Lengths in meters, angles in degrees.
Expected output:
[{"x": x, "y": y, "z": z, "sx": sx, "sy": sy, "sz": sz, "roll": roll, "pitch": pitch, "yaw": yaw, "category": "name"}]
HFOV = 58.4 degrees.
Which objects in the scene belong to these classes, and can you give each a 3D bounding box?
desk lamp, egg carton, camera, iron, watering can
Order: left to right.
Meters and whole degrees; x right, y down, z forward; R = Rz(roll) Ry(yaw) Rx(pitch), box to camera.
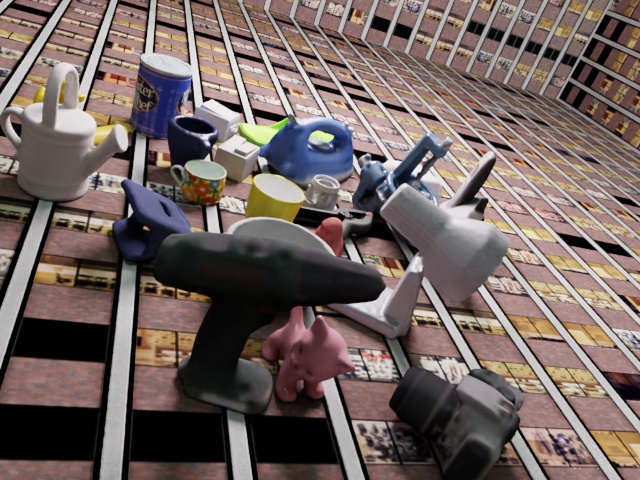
[{"x": -0.375, "y": -0.163, "z": 0.843, "sx": 0.173, "sy": 0.194, "sz": 0.100, "roll": 6, "pitch": 32, "yaw": -26, "category": "watering can"}, {"x": 0.001, "y": -0.201, "z": 1.213, "sx": 0.259, "sy": 0.141, "sz": 0.118, "roll": -11, "pitch": 42, "yaw": -44, "category": "iron"}, {"x": 0.201, "y": -0.128, "z": 1.297, "sx": 0.151, "sy": 0.069, "sz": 0.107, "roll": 3, "pitch": 34, "yaw": -29, "category": "egg carton"}, {"x": 0.137, "y": 0.037, "z": 0.827, "sx": 0.203, "sy": 0.213, "sz": 0.118, "roll": 25, "pitch": 29, "yaw": 7, "category": "desk lamp"}, {"x": 0.164, "y": 0.198, "z": 0.690, "sx": 0.136, "sy": 0.101, "sz": 0.143, "roll": 31, "pitch": 30, "yaw": 17, "category": "camera"}]

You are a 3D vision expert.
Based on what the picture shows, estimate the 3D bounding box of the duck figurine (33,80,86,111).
[{"x": -0.477, "y": -0.265, "z": 1.059, "sx": 0.104, "sy": 0.086, "sz": 0.078, "roll": 26, "pitch": 29, "yaw": 9, "category": "duck figurine"}]

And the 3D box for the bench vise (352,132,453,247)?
[{"x": 0.154, "y": -0.122, "z": 1.100, "sx": 0.207, "sy": 0.220, "sz": 0.122, "roll": 31, "pitch": 30, "yaw": 16, "category": "bench vise"}]

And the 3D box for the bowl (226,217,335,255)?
[{"x": -0.063, "y": 0.040, "z": 0.832, "sx": 0.167, "sy": 0.075, "sz": 0.167, "roll": 16, "pitch": 29, "yaw": -9, "category": "bowl"}]

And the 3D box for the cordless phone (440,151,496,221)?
[{"x": 0.308, "y": -0.090, "z": 1.183, "sx": 0.094, "sy": 0.185, "sz": 0.147, "roll": 21, "pitch": 29, "yaw": -1, "category": "cordless phone"}]

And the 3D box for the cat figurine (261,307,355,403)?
[{"x": -0.012, "y": 0.126, "z": 0.676, "sx": 0.067, "sy": 0.118, "sz": 0.127, "roll": 4, "pitch": 33, "yaw": -29, "category": "cat figurine"}]

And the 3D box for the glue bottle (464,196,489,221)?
[{"x": 0.253, "y": -0.003, "z": 1.012, "sx": 0.078, "sy": 0.173, "sz": 0.037, "roll": 25, "pitch": 29, "yaw": 7, "category": "glue bottle"}]

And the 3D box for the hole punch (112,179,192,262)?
[{"x": -0.236, "y": -0.031, "z": 0.820, "sx": 0.101, "sy": 0.091, "sz": 0.108, "roll": -1, "pitch": 36, "yaw": -35, "category": "hole punch"}]

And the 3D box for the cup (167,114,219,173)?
[{"x": -0.232, "y": -0.161, "z": 1.039, "sx": 0.092, "sy": 0.095, "sz": 0.117, "roll": -3, "pitch": 37, "yaw": -37, "category": "cup"}]

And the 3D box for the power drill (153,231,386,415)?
[{"x": -0.069, "y": 0.084, "z": 0.615, "sx": 0.230, "sy": 0.208, "sz": 0.075, "roll": 18, "pitch": 29, "yaw": -7, "category": "power drill"}]

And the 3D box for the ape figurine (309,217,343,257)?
[{"x": 0.008, "y": 0.003, "z": 0.924, "sx": 0.076, "sy": 0.092, "sz": 0.077, "roll": 2, "pitch": 34, "yaw": -31, "category": "ape figurine"}]
